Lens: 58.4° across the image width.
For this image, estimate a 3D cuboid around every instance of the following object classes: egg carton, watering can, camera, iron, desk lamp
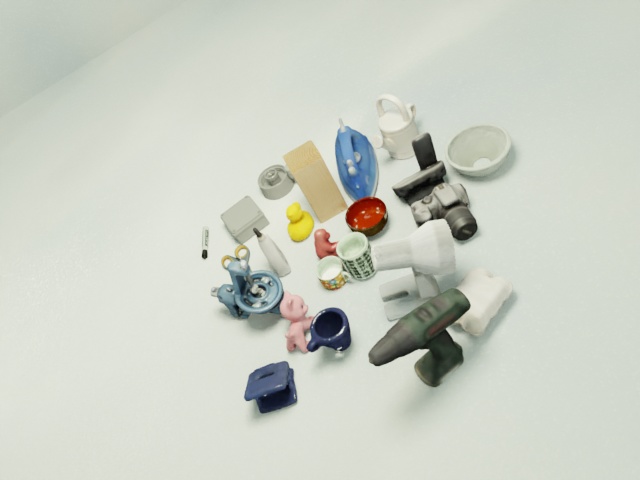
[{"bbox_3d":[0.339,0.132,1.237,0.107,0.070,0.150,27,69,39],"label":"egg carton"},{"bbox_3d":[0.208,-0.316,1.576,0.100,0.195,0.173,0,54,27],"label":"watering can"},{"bbox_3d":[0.307,-0.061,1.386,0.143,0.101,0.136,-28,47,4],"label":"camera"},{"bbox_3d":[0.092,-0.219,1.593,0.118,0.142,0.258,-19,48,12],"label":"iron"},{"bbox_3d":[0.207,0.063,1.259,0.203,0.214,0.117,-21,48,10],"label":"desk lamp"}]

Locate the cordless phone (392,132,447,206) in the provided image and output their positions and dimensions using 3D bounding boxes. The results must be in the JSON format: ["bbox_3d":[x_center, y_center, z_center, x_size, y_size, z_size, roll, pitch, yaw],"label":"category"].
[{"bbox_3d":[0.241,-0.189,1.464,0.147,0.186,0.094,-31,47,1],"label":"cordless phone"}]

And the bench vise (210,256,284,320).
[{"bbox_3d":[-0.191,0.126,1.403,0.207,0.220,0.121,-16,49,14],"label":"bench vise"}]

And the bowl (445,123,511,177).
[{"bbox_3d":[0.411,-0.220,1.479,0.167,0.075,0.167,-14,49,17],"label":"bowl"}]

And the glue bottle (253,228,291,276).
[{"bbox_3d":[-0.132,0.021,1.490,0.037,0.174,0.078,-29,47,3],"label":"glue bottle"}]

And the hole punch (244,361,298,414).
[{"bbox_3d":[-0.116,0.324,1.295,0.108,0.091,0.101,-22,47,10],"label":"hole punch"}]

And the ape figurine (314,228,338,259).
[{"bbox_3d":[0.014,0.005,1.486,0.076,0.092,0.077,-40,47,-7],"label":"ape figurine"}]

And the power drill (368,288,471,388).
[{"bbox_3d":[0.212,0.208,1.144,0.230,0.209,0.075,-41,47,-9],"label":"power drill"}]

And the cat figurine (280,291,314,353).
[{"bbox_3d":[-0.062,0.187,1.360,0.067,0.118,0.128,-7,52,22],"label":"cat figurine"}]

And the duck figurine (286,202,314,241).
[{"bbox_3d":[-0.065,-0.057,1.579,0.077,0.086,0.104,-9,51,20],"label":"duck figurine"}]

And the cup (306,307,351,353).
[{"bbox_3d":[0.026,0.223,1.303,0.118,0.095,0.091,-46,48,-13],"label":"cup"}]
